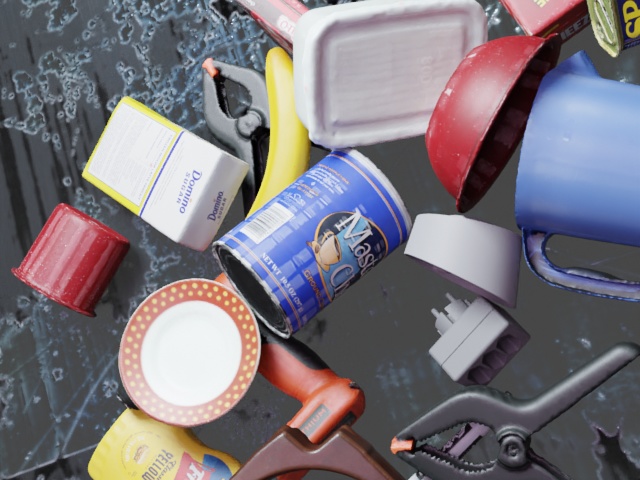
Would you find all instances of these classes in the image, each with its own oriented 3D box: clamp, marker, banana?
[{"bbox_3d":[0.164,0.174,0.857,0.210,0.036,0.164,-10,90,18],"label":"clamp"},{"bbox_3d":[0.119,0.172,0.900,0.121,0.020,0.020,-46,68,9],"label":"marker"},{"bbox_3d":[-0.064,-0.097,1.013,0.120,0.039,0.171,-46,70,4],"label":"clamp"},{"bbox_3d":[-0.042,-0.074,0.966,0.070,0.037,0.198,17,93,16],"label":"banana"}]

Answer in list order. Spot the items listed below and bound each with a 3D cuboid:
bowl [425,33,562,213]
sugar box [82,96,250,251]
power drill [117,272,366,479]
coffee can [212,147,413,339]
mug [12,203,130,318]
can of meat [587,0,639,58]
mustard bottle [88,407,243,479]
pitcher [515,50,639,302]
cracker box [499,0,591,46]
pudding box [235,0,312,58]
[{"bbox_3d":[0.132,-0.104,0.863,0.055,0.162,0.162,31,93,15],"label":"bowl"},{"bbox_3d":[-0.149,-0.065,1.011,0.176,0.048,0.093,32,96,41],"label":"sugar box"},{"bbox_3d":[-0.067,0.126,0.949,0.184,0.057,0.188,-45,69,-4],"label":"power drill"},{"bbox_3d":[-0.006,0.001,0.909,0.140,0.103,0.103,-39,66,-16],"label":"coffee can"},{"bbox_3d":[-0.243,0.015,1.048,0.081,0.093,0.117,-59,30,-2],"label":"mug"},{"bbox_3d":[0.254,-0.205,0.831,0.084,0.102,0.057,-19,29,2],"label":"can of meat"},{"bbox_3d":[-0.114,0.230,0.964,0.192,0.058,0.096,34,80,23],"label":"mustard bottle"},{"bbox_3d":[0.276,-0.038,0.819,0.243,0.149,0.144,13,45,21],"label":"pitcher"},{"bbox_3d":[0.197,-0.293,0.923,0.164,0.072,0.214,-36,70,14],"label":"cracker box"},{"bbox_3d":[-0.021,-0.190,0.970,0.090,0.113,0.039,43,95,23],"label":"pudding box"}]
